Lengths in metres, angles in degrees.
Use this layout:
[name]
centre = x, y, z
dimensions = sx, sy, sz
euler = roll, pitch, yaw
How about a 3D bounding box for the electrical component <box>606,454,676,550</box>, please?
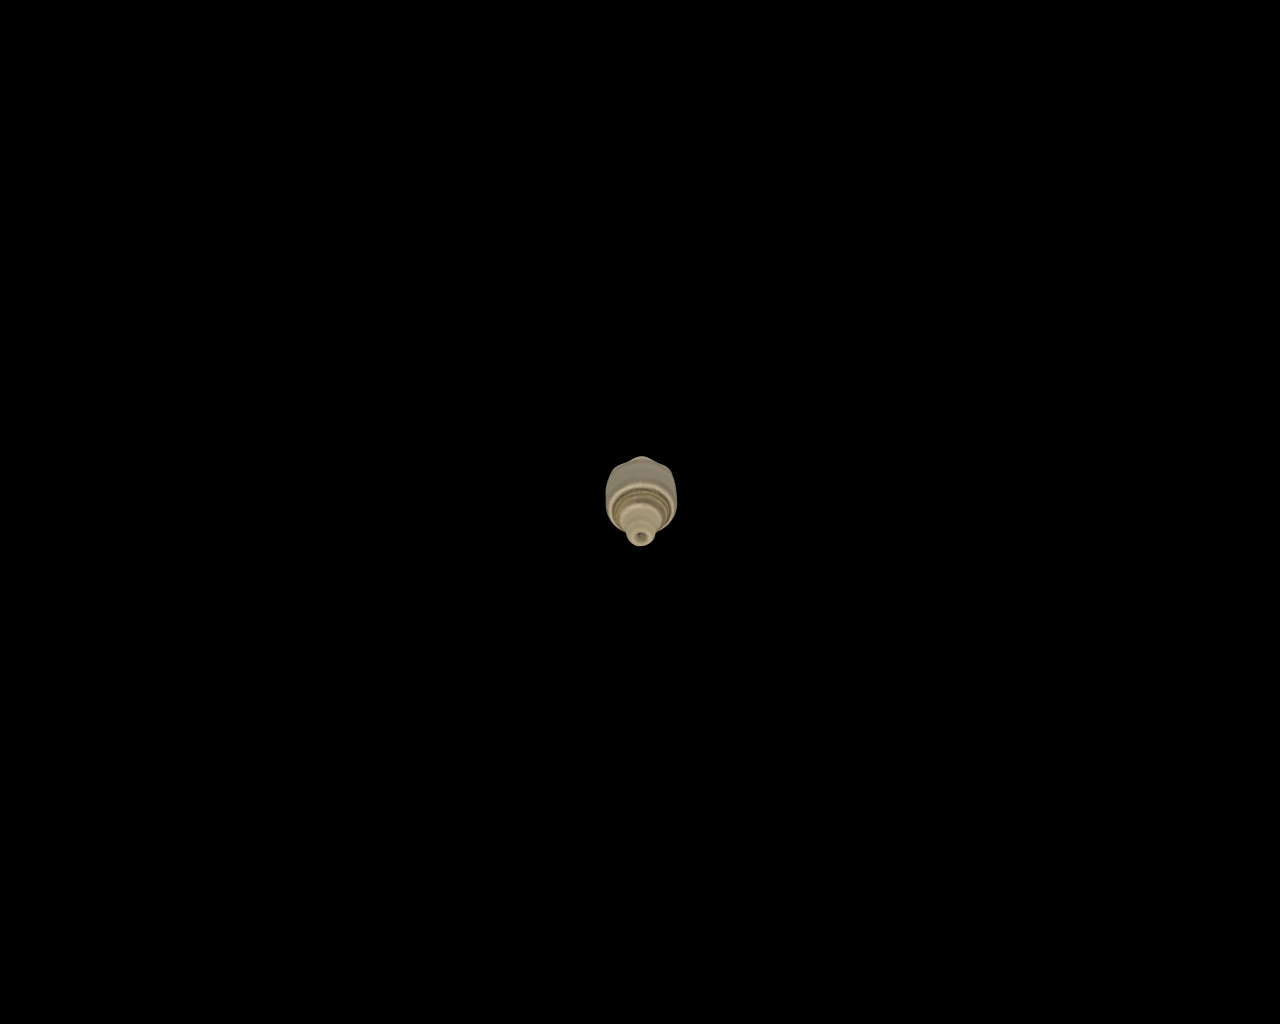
[electrical component]
centre = 0.001, -0.003, 0.650
dimensions = 0.043, 0.043, 0.062
euler = 0, 36, 0
